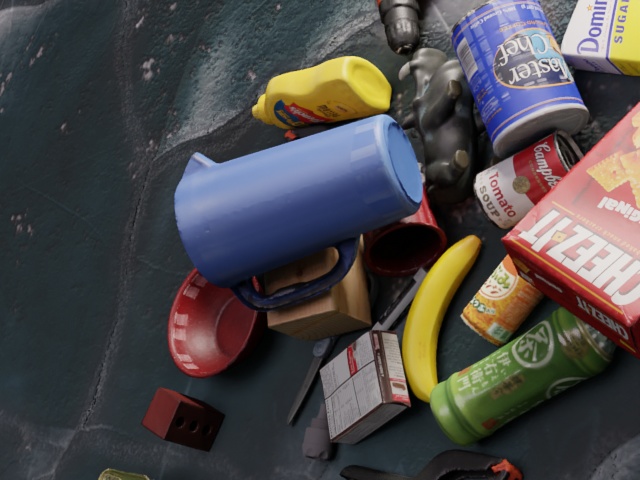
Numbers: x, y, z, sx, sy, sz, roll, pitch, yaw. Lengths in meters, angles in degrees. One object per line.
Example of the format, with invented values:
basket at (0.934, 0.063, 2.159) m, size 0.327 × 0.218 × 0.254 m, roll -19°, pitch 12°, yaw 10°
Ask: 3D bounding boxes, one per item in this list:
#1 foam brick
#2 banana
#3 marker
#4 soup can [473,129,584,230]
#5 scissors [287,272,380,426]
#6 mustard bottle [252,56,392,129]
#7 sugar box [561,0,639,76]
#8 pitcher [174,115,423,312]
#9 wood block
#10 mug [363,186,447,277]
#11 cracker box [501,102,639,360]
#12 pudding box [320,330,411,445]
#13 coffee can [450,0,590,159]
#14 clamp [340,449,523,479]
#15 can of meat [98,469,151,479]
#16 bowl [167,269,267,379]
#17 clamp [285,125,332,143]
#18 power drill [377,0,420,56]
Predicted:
foam brick at (-0.169, 0.222, 1.321) m, size 0.051 × 0.078 × 0.053 m, roll 22°, pitch 87°, yaw 47°
banana at (0.126, 0.088, 1.144) m, size 0.070 × 0.037 × 0.198 m, roll 6°, pitch 76°, yaw 22°
marker at (0.083, 0.082, 1.193) m, size 0.121 × 0.020 × 0.020 m, roll -52°, pitch 46°, yaw 12°
soup can at (0.218, -0.061, 1.099) m, size 0.102 × 0.068 × 0.068 m, roll -29°, pitch 54°, yaw 31°
scissors at (-0.004, 0.113, 1.261) m, size 0.202 × 0.016 × 0.096 m, roll -54°, pitch 48°, yaw 9°
mustard bottle at (-0.012, -0.178, 1.343) m, size 0.192 × 0.096 × 0.058 m, roll -7°, pitch 68°, yaw 40°
sugar box at (0.335, -0.213, 1.077) m, size 0.177 × 0.048 × 0.093 m, roll 17°, pitch 84°, yaw 44°
pitcher at (-0.017, -0.034, 1.123) m, size 0.243 × 0.149 × 0.145 m, roll -18°, pitch 51°, yaw 22°
wood block at (-0.009, 0.001, 1.229) m, size 0.091 × 0.090 × 0.206 m, roll -17°, pitch 66°, yaw 28°
mug at (0.084, -0.011, 1.196) m, size 0.117 × 0.093 × 0.081 m, roll 109°, pitch 156°, yaw -47°
cracker box at (0.297, -0.021, 0.965) m, size 0.213 × 0.072 × 0.164 m, roll -44°, pitch 45°, yaw -7°
pudding box at (0.047, 0.160, 1.159) m, size 0.114 × 0.039 × 0.090 m, roll -46°, pitch 44°, yaw 46°
coffee can at (0.206, -0.170, 1.113) m, size 0.103 × 0.102 × 0.140 m, roll -30°, pitch 68°, yaw 30°
clamp at (0.106, 0.277, 1.066) m, size 0.210 × 0.036 × 0.164 m, roll -26°, pitch 46°, yaw 30°
can of meat at (-0.214, 0.321, 1.312) m, size 0.102 × 0.083 × 0.057 m, roll -2°, pitch 70°, yaw 42°
bowl at (-0.119, 0.101, 1.344) m, size 0.162 × 0.055 × 0.162 m, roll -19°, pitch 60°, yaw 36°
clamp at (0.020, -0.098, 1.321) m, size 0.120 × 0.039 × 0.172 m, roll -45°, pitch 54°, yaw 9°
power drill at (0.146, -0.332, 1.295) m, size 0.188 × 0.057 × 0.184 m, roll -26°, pitch 55°, yaw 32°
